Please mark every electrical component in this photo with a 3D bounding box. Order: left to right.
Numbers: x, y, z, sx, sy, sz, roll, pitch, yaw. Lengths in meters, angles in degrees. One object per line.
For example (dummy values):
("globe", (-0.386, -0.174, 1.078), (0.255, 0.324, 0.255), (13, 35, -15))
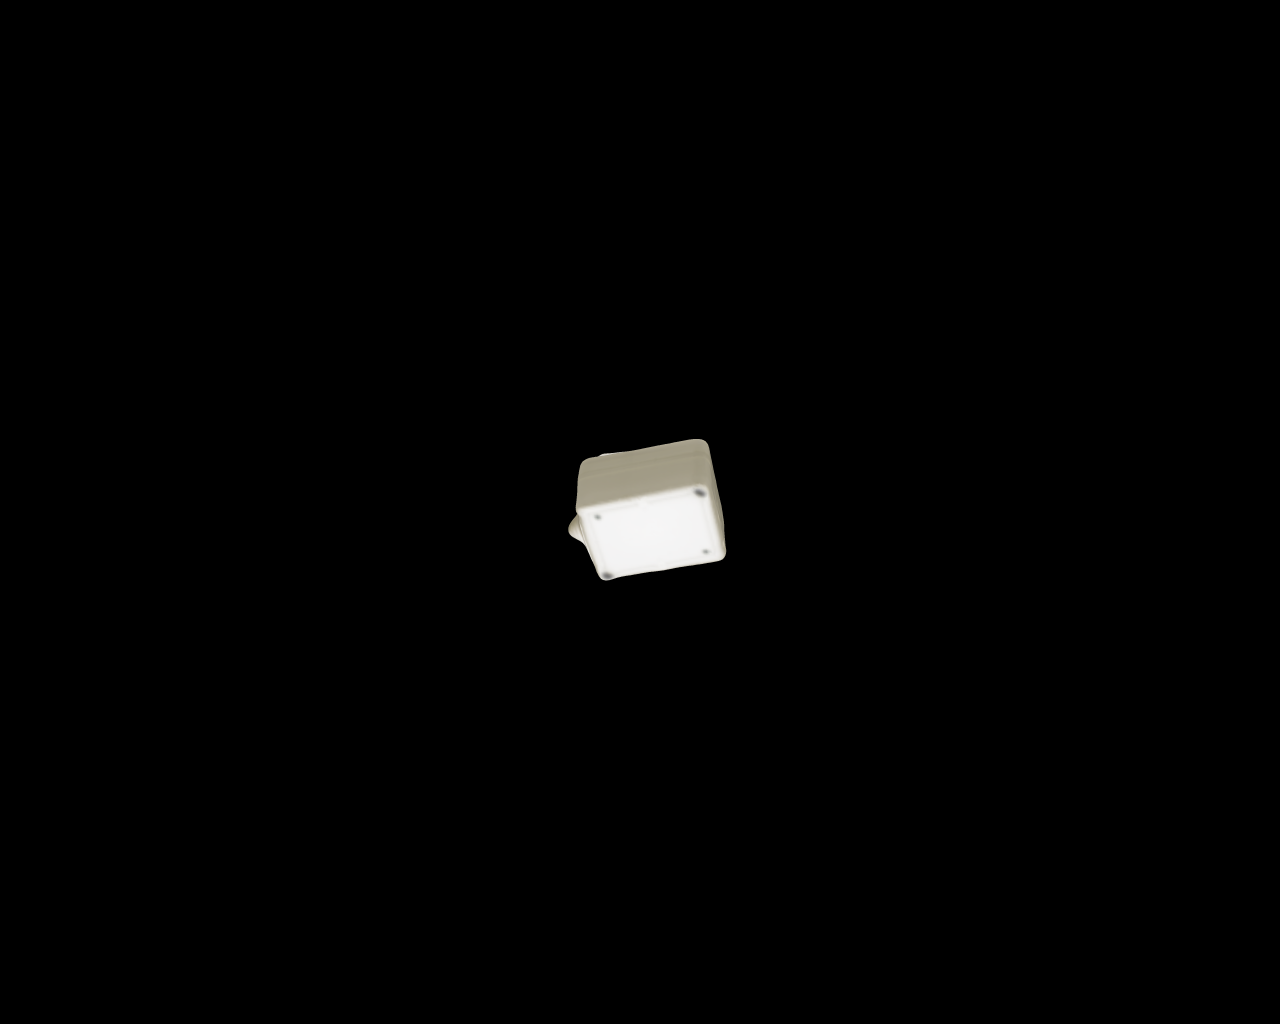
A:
("electrical component", (0.001, -0.003, 0.650), (0.096, 0.061, 0.061), (-10, 36, 8))
